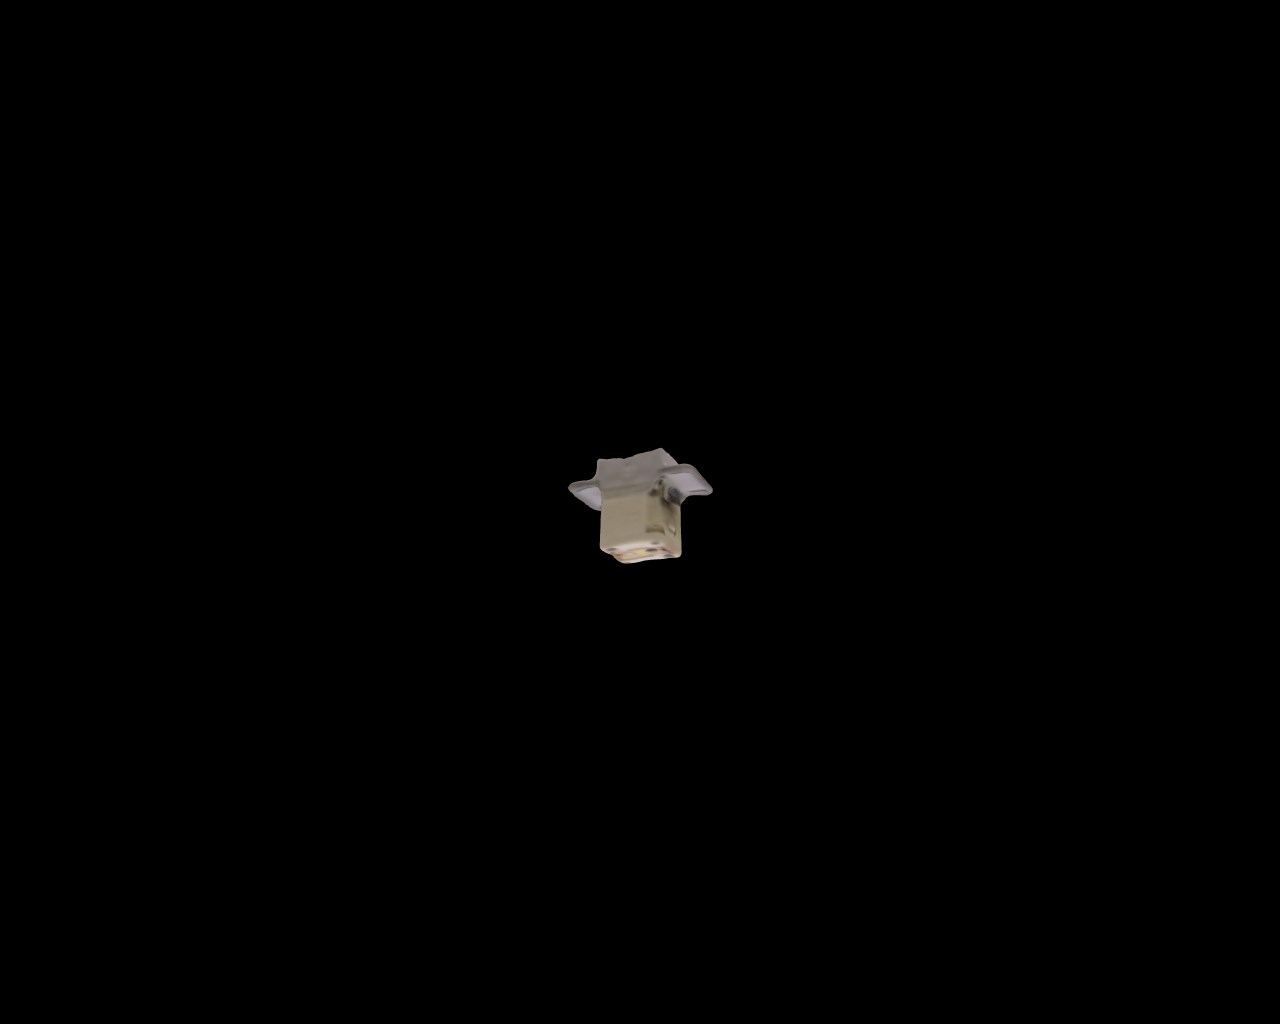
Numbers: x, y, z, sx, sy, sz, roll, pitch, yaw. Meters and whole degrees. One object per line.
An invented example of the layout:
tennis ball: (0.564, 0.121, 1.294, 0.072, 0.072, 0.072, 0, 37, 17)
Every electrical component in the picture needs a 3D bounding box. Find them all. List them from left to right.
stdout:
electrical component: (0.001, -0.003, 0.650, 0.081, 0.064, 0.042, -9, -24, 22)
